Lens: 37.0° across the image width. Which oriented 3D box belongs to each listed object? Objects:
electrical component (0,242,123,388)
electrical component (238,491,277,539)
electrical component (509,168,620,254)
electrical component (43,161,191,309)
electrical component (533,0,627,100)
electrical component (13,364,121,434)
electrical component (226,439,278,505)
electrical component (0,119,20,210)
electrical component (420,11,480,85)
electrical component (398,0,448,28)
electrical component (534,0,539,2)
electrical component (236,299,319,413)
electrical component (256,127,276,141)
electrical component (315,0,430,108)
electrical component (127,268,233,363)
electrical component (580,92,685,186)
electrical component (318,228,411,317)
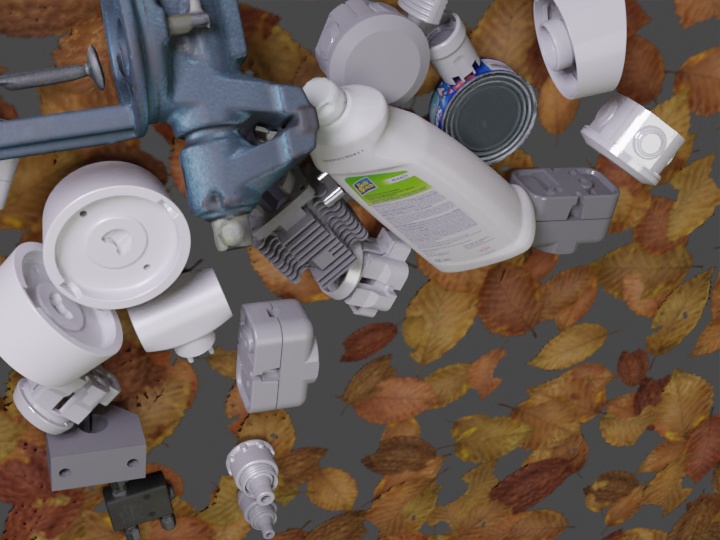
[{"bbox_3d":[-0.241,0.039,0.816,0.060,0.108,0.108,-39,130,14],"label":"electrical component"},{"bbox_3d":[-0.097,0.235,1.045,0.035,0.061,0.035,-12,127,-16],"label":"electrical component"},{"bbox_3d":[0.178,-0.053,0.966,0.095,0.053,0.059,-3,124,-22],"label":"electrical component"},{"bbox_3d":[-0.188,-0.031,0.816,0.108,0.060,0.108,-12,127,-16],"label":"electrical component"},{"bbox_3d":[0.177,-0.186,0.845,0.064,0.099,0.099,-19,129,-3],"label":"electrical component"},{"bbox_3d":[-0.246,0.097,0.885,0.057,0.058,0.078,-45,129,7],"label":"electrical component"},{"bbox_3d":[-0.097,0.194,1.016,0.048,0.062,0.048,-12,127,-16],"label":"electrical component"},{"bbox_3d":[-0.285,-0.085,0.742,0.089,0.050,0.055,11,119,-30],"label":"electrical component"},{"bbox_3d":[0.069,-0.173,0.843,0.040,0.040,0.046,-38,136,5],"label":"electrical component"},{"bbox_3d":[0.054,-0.219,0.800,0.043,0.043,0.081,7,120,-28],"label":"electrical component"},{"bbox_3d":[0.124,-0.256,0.800,0.056,0.050,0.089,-40,130,7],"label":"electrical component"},{"bbox_3d":[-0.073,0.075,0.947,0.059,0.053,0.095,-6,125,-20],"label":"electrical component"},{"bbox_3d":[-0.085,-0.110,0.817,0.055,0.048,0.066,8,120,-37],"label":"electrical component"},{"bbox_3d":[0.008,-0.163,0.815,0.080,0.051,0.080,-12,127,-16],"label":"electrical component"},{"bbox_3d":[-0.145,0.046,0.901,0.077,0.043,0.079,-23,130,-7],"label":"electrical component"},{"bbox_3d":[0.236,-0.113,0.933,0.080,0.080,0.051,28,104,-36],"label":"electrical component"},{"bbox_3d":[0.000,0.000,0.924,0.057,0.058,0.078,12,118,-33],"label":"electrical component"}]
